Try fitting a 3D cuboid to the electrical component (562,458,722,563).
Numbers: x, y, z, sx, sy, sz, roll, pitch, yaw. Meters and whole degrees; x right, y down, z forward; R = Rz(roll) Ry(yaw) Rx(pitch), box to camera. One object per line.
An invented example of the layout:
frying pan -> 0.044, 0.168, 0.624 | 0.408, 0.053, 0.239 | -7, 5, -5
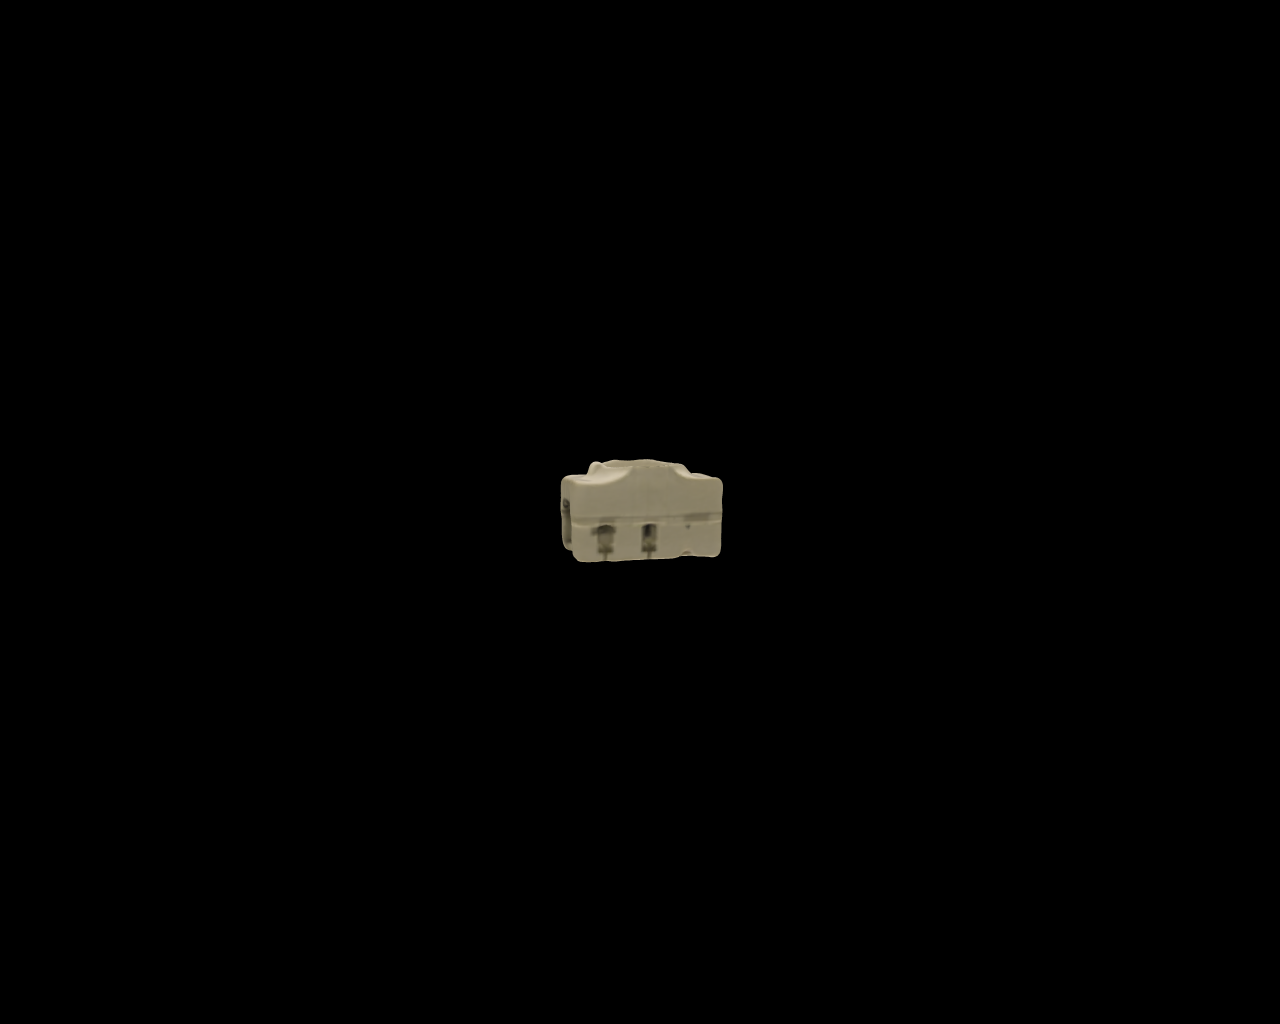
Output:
electrical component -> 0.001, -0.003, 0.650 | 0.089, 0.055, 0.050 | -2, 8, -14
